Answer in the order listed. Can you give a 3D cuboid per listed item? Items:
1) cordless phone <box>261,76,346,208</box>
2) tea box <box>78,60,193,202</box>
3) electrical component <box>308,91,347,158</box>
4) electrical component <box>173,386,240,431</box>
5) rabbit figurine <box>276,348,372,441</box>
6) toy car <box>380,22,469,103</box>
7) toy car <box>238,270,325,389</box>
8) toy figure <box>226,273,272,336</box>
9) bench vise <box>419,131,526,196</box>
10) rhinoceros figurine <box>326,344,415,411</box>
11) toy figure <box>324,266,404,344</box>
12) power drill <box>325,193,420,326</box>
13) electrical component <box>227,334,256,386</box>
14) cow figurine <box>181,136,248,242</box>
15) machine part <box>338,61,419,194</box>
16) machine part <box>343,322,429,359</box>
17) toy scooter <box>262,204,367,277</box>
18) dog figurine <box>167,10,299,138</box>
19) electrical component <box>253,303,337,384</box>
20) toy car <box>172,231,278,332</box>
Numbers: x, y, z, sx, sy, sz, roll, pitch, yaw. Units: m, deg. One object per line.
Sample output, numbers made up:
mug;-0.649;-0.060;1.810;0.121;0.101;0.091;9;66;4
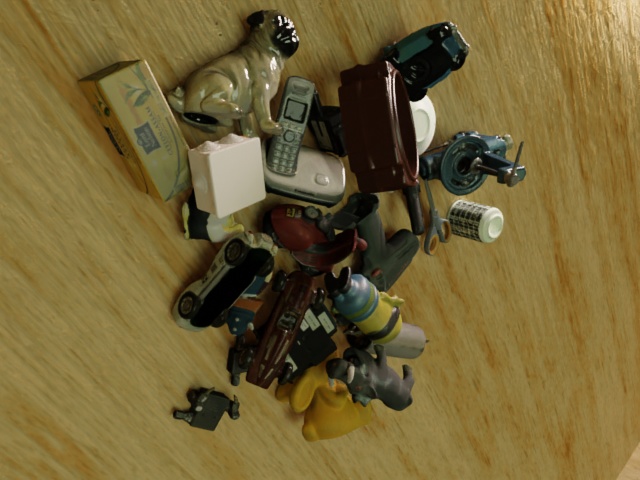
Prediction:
cordless phone;-0.018;-0.154;0.852;0.146;0.089;0.184;12;99;-19
tea box;-0.234;-0.143;0.705;0.068;0.098;0.169;-38;122;-25
electrical component;0.013;-0.200;0.899;0.048;0.075;0.119;-35;119;-26
electrical component;-0.184;0.282;0.903;0.102;0.045;0.078;39;77;-39
rabbit figurine;-0.001;0.281;1.023;0.162;0.122;0.173;-8;94;-27
toy car;0.178;-0.331;0.964;0.162;0.103;0.109;-33;126;27
toy car;-0.062;0.145;0.888;0.089;0.053;0.202;29;74;-17
toy figure;-0.118;0.081;0.884;0.057;0.064;0.154;8;98;-54
bench vise;0.324;-0.151;1.062;0.224;0.241;0.128;-7;112;-20
rhinoceros figurine;0.091;0.255;0.988;0.190;0.073;0.112;32;55;-28
toy figure;0.078;0.120;0.962;0.180;0.082;0.089;39;65;-39
power drill;0.084;0.028;1.018;0.232;0.086;0.207;-39;120;-18
electrical component;-0.129;0.208;0.939;0.063;0.021;0.094;-1;103;-38
cow figurine;-0.154;-0.076;0.798;0.098;0.068;0.167;1;113;-31
machine part;0.104;-0.180;0.890;0.201;0.087;0.200;-15;97;-69
machine part;0.140;0.203;1.115;0.243;0.079;0.079;16;93;-40
toy scooter;-0.002;-0.003;0.899;0.183;0.135;0.075;48;39;-43
dog figurine;-0.122;-0.253;0.773;0.172;0.121;0.190;11;82;-44
electrical component;-0.035;0.170;0.957;0.134;0.058;0.114;-34;103;-20
toy car;-0.146;0.064;0.823;0.201;0.056;0.073;-48;137;14
